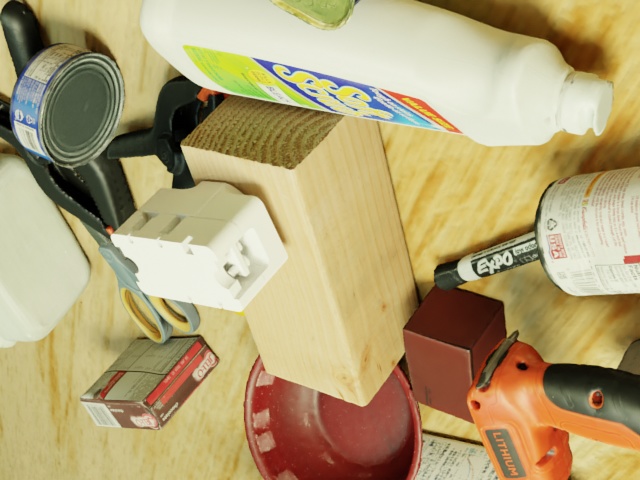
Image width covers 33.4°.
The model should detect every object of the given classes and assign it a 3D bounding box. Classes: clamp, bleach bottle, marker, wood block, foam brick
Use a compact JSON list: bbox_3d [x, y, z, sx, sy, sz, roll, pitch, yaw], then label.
[{"bbox_3d":[-0.215,-0.086,0.855,0.210,0.036,0.165,48,142,-11],"label":"clamp"},{"bbox_3d":[0.031,-0.100,0.576,0.251,0.068,0.102,17,170,27],"label":"bleach bottle"},{"bbox_3d":[0.114,0.011,0.674,0.020,0.020,0.121,49,144,-12],"label":"marker"},{"bbox_3d":[-0.103,-0.068,0.762,0.120,0.039,0.172,47,136,17],"label":"clamp"},{"bbox_3d":[-0.004,0.001,0.710,0.091,0.090,0.206,14,138,33],"label":"wood block"},{"bbox_3d":[0.095,0.078,0.737,0.053,0.051,0.078,18,139,30],"label":"foam brick"}]

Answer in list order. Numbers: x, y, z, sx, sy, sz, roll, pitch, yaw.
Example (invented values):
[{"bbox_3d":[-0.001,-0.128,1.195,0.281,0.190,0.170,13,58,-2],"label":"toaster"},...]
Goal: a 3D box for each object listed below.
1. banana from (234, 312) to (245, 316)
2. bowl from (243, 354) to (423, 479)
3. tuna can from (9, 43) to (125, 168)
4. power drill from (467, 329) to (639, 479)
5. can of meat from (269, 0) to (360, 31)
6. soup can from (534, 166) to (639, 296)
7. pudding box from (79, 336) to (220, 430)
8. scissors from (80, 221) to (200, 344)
[{"bbox_3d":[-0.063,0.020,0.787,0.070,0.037,0.197,-6,162,14],"label":"banana"},{"bbox_3d":[0.020,0.139,0.832,0.162,0.055,0.162,4,97,33],"label":"bowl"},{"bbox_3d":[-0.182,-0.098,0.770,0.034,0.086,0.086,23,141,25],"label":"tuna can"},{"bbox_3d":[0.187,0.122,0.594,0.188,0.057,0.184,0,125,40],"label":"power drill"},{"bbox_3d":[0.017,-0.167,0.513,0.057,0.083,0.102,31,144,14],"label":"can of meat"},{"bbox_3d":[0.173,-0.006,0.559,0.102,0.068,0.068,-8,123,47],"label":"soup can"},{"bbox_3d":[-0.160,0.132,0.996,0.114,0.089,0.039,-5,123,46],"label":"pudding box"},{"bbox_3d":[-0.168,0.017,0.942,0.096,0.016,0.201,7,133,36],"label":"scissors"}]
